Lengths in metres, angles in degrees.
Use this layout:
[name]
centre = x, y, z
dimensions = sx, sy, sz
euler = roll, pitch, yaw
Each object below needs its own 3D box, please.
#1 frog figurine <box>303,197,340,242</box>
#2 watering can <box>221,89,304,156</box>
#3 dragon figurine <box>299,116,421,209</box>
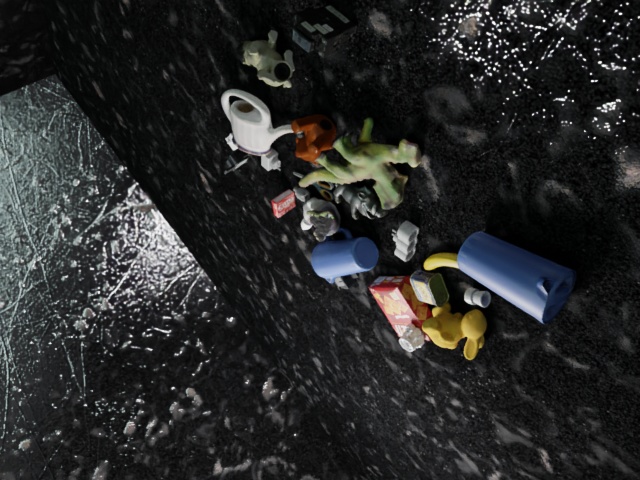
[frog figurine]
centre = 0.005, -0.088, 1.745
dimensions = 0.122, 0.136, 0.162
euler = -40, 21, 14
[watering can]
centre = -0.196, -0.369, 1.715
dimensions = 0.350, 0.219, 0.106
euler = 33, 56, 20
[dragon figurine]
centre = 0.119, -0.173, 1.393
dimensions = 0.124, 0.242, 0.403
euler = -44, 3, -39
